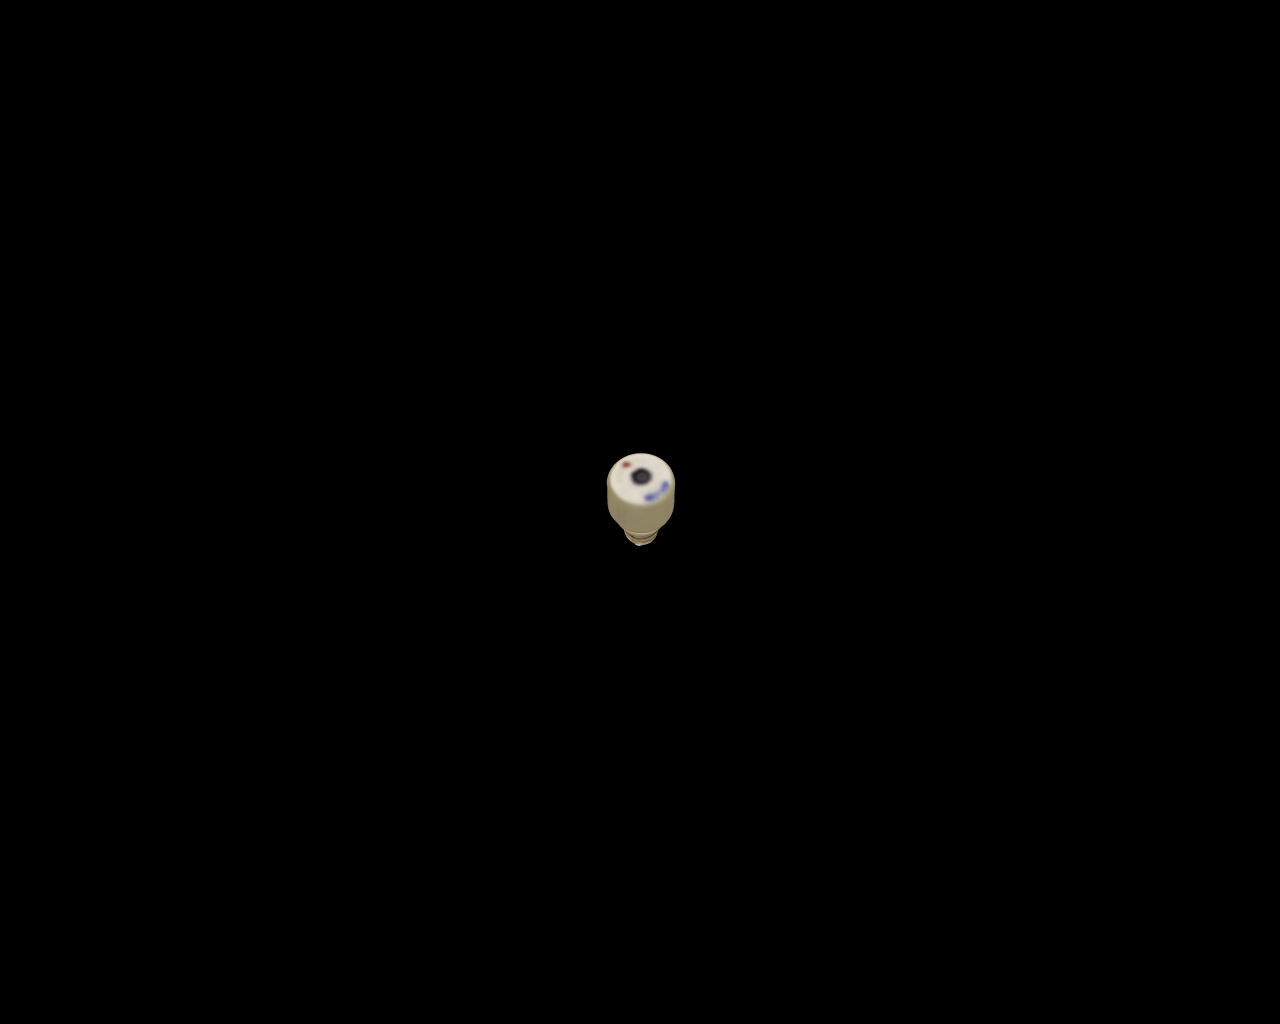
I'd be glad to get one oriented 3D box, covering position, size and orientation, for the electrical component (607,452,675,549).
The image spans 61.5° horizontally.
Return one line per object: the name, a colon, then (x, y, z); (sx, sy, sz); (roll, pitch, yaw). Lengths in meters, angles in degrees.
electrical component: (0.001, -0.003, 0.650); (0.040, 0.040, 0.078); (0, -33, 0)
